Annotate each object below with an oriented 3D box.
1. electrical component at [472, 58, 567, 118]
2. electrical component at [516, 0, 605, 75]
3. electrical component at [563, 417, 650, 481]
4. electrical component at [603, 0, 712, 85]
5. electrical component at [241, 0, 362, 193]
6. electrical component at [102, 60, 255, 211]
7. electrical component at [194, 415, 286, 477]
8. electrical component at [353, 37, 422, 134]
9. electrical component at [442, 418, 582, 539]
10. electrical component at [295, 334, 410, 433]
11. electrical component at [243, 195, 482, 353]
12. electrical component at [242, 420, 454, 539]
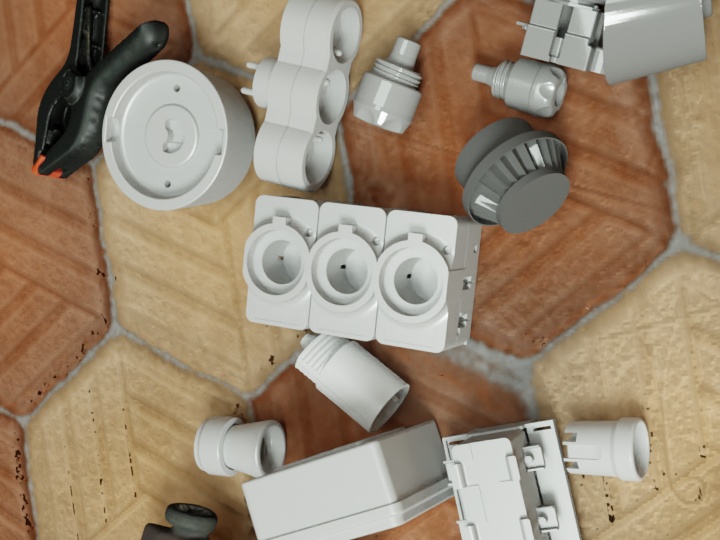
[{"bbox_3d":[0.103,-0.123,0.708,0.061,0.035,0.035,21,101,25],"label":"electrical component"},{"bbox_3d":[0.135,-0.160,0.686,0.066,0.048,0.055,20,108,22],"label":"electrical component"},{"bbox_3d":[0.158,0.115,0.692,0.046,0.040,0.040,-4,91,31],"label":"electrical component"},{"bbox_3d":[0.175,-0.164,0.640,0.064,0.099,0.099,-6,90,18],"label":"electrical component"},{"bbox_3d":[-0.052,-0.130,0.766,0.074,0.052,0.138,17,99,23],"label":"electrical component"},{"bbox_3d":[-0.129,-0.098,0.798,0.108,0.060,0.108,1,93,24],"label":"electrical component"},{"bbox_3d":[-0.089,0.132,0.800,0.055,0.045,0.045,1,93,24],"label":"electrical component"},{"bbox_3d":[0.023,-0.128,0.739,0.043,0.043,0.062,25,101,21],"label":"electrical component"},{"bbox_3d":[0.100,0.166,0.707,0.079,0.063,0.121,-14,87,24],"label":"electrical component"},{"bbox_3d":[-0.010,0.073,0.762,0.081,0.043,0.043,38,107,18],"label":"electrical component"},{"bbox_3d":[0.000,0.000,0.744,0.150,0.062,0.089,8,96,24],"label":"electrical component"},{"bbox_3d":[-0.005,0.147,0.729,0.109,0.109,0.056,-22,81,23],"label":"electrical component"}]
